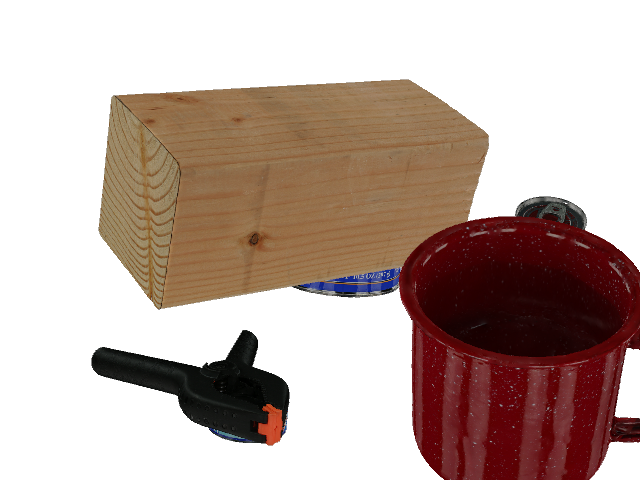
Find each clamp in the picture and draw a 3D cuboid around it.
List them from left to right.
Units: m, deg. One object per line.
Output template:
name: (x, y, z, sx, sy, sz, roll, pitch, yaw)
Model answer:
clamp: (-0.082, 0.122, 0.932, 0.164, 0.036, 0.210, -8, 18, -37)

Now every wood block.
wood block: (-0.014, -0.034, 0.630, 0.205, 0.091, 0.090, -8, 35, -33)

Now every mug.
mug: (0.089, 0.051, 0.423, 0.117, 0.081, 0.093, 7, 36, 14)

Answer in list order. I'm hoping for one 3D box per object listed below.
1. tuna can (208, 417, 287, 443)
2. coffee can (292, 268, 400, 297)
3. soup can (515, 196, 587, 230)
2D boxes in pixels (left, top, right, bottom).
tuna can: (-0.077, 0.183, 1.130, 0.086, 0.034, 0.086, 5, 12, -1)
coffee can: (0.021, -0.034, 0.883, 0.103, 0.140, 0.103, 4, 13, -1)
soup can: (0.221, 0.017, 1.050, 0.068, 0.102, 0.068, 0, 37, 0)
